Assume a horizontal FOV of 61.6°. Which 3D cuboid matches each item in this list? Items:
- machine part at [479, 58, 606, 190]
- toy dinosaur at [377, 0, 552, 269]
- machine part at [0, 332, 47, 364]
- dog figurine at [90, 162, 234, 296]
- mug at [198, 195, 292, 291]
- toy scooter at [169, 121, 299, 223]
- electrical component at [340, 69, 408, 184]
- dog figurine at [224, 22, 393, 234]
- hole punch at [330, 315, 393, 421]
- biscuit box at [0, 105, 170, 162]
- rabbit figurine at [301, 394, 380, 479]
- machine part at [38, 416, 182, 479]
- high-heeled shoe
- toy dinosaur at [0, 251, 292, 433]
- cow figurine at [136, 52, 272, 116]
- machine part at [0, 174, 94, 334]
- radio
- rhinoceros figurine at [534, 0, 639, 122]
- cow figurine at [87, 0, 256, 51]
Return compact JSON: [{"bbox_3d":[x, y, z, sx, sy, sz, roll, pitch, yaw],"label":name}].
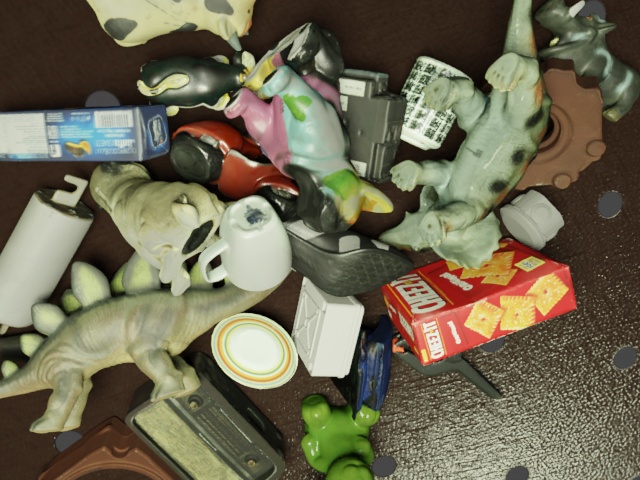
[{"bbox_3d":[0.285,-0.148,0.710,0.180,0.056,0.179,10,124,16],"label":"machine part"},{"bbox_3d":[0.204,-0.113,0.652,0.192,0.131,0.404,-3,130,-46],"label":"toy dinosaur"},{"bbox_3d":[-0.382,0.149,0.745,0.139,0.039,0.084,-5,115,-9],"label":"machine part"},{"bbox_3d":[-0.204,-0.048,0.626,0.191,0.172,0.121,40,55,8],"label":"dog figurine"},{"bbox_3d":[-0.084,0.003,0.596,0.109,0.081,0.107,-20,152,-15],"label":"mug"},{"bbox_3d":[-0.090,-0.102,0.684,0.184,0.135,0.075,30,132,2],"label":"toy scooter"},{"bbox_3d":[0.046,-0.147,0.684,0.115,0.058,0.134,18,112,26],"label":"electrical component"},{"bbox_3d":[0.004,-0.116,0.628,0.109,0.191,0.219,-14,128,41],"label":"dog figurine"},{"bbox_3d":[0.072,0.176,0.786,0.092,0.116,0.142,1,106,-18],"label":"hole punch"},{"bbox_3d":[-0.279,-0.125,0.629,0.203,0.063,0.059,2,106,15],"label":"biscuit box"},{"bbox_3d":[0.024,0.329,0.788,0.121,0.170,0.159,13,103,-11],"label":"rabbit figurine"},{"bbox_3d":[-0.299,0.383,0.800,0.201,0.087,0.200,-35,108,4],"label":"machine part"},{"bbox_3d":[-0.002,-0.002,0.732,0.249,0.145,0.086,6,126,-25],"label":"high-heeled shoe"},{"bbox_3d":[-0.222,0.110,0.689,0.471,0.105,0.198,-14,78,-19],"label":"toy dinosaur"},{"bbox_3d":[-0.132,-0.194,0.652,0.167,0.098,0.068,-8,101,-6],"label":"cow figurine"},{"bbox_3d":[-0.364,0.023,0.690,0.079,0.079,0.243,30,98,-16],"label":"machine part"},{"bbox_3d":[-0.160,0.285,0.798,0.131,0.073,0.229,-37,108,3],"label":"radio"},{"bbox_3d":[0.361,-0.243,0.726,0.190,0.073,0.112,36,99,-17],"label":"rhinoceros figurine"},{"bbox_3d":[-0.162,-0.275,0.619,0.195,0.085,0.127,-11,128,10],"label":"cow figurine"}]
